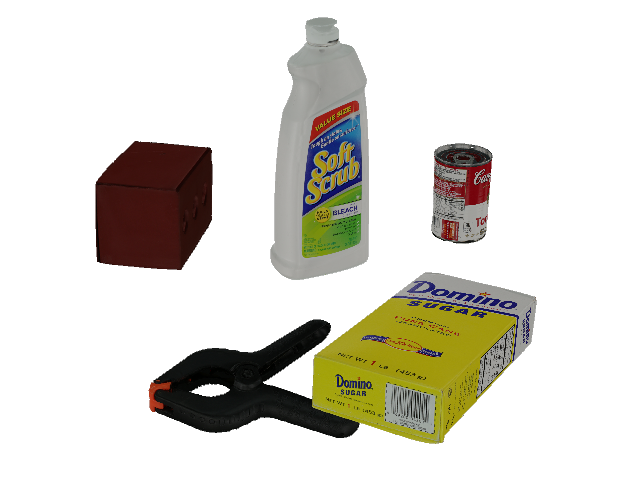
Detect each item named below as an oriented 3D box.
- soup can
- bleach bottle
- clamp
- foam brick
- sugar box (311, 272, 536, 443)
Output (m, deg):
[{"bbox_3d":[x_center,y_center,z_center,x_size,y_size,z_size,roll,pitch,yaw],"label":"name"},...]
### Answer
[{"bbox_3d":[0.166,-0.055,1.265,0.068,0.102,0.068,0,25,0],"label":"soup can"},{"bbox_3d":[-0.003,-0.090,1.043,0.102,0.251,0.068,-12,29,-19],"label":"bleach bottle"},{"bbox_3d":[-0.057,0.114,0.897,0.171,0.039,0.120,3,38,-7],"label":"clamp"},{"bbox_3d":[-0.100,-0.023,0.648,0.051,0.053,0.078,7,26,7],"label":"foam brick"},{"bbox_3d":[0.077,0.074,0.739,0.093,0.048,0.175,13,26,26],"label":"sugar box"}]
